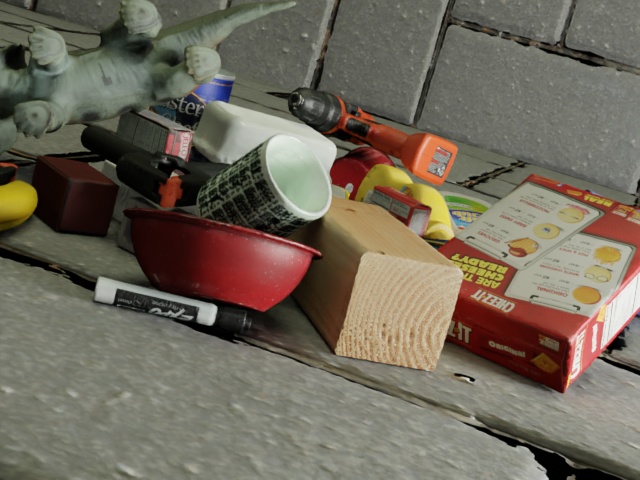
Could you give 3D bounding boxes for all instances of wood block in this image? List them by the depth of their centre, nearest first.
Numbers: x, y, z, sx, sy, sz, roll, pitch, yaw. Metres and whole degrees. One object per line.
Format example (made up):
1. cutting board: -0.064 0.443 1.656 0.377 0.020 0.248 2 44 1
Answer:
1. wood block: 0.036 0.029 0.935 0.090 0.090 0.206 11 13 -18

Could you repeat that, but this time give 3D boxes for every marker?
1. marker: -0.111 0.050 0.813 0.121 0.020 0.020 14 12 -9

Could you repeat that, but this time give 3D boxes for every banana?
1. banana: -0.288 -0.030 0.910 0.070 0.037 0.197 20 12 16

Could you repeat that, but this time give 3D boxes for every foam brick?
1. foam brick: -0.232 -0.041 0.997 0.051 0.053 0.078 6 16 -39

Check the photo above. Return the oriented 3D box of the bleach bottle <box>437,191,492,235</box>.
1. bleach bottle: 0.192 0.002 1.337 0.102 0.068 0.251 15 14 -7

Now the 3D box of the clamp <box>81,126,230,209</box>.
1. clamp: -0.159 -0.068 1.023 0.164 0.036 0.210 15 11 -8

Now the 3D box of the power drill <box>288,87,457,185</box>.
1. power drill: 0.067 -0.136 1.353 0.188 0.057 0.184 29 9 31

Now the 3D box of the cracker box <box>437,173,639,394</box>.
1. cracker box: 0.210 0.032 0.990 0.164 0.072 0.213 23 43 34

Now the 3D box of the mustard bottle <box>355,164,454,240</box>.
1. mustard bottle: 0.102 -0.021 1.231 0.058 0.096 0.192 13 11 -25

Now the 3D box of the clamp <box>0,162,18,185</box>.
1. clamp: -0.358 -0.065 0.977 0.120 0.039 0.171 27 12 24

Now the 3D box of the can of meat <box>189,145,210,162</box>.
1. can of meat: -0.149 -0.090 1.328 0.084 0.057 0.102 19 13 4

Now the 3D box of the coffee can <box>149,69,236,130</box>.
1. coffee can: -0.179 -0.165 1.424 0.103 0.140 0.103 15 12 -3

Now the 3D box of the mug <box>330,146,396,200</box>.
1. mug: 0.040 -0.077 1.453 0.117 0.093 0.081 0 11 23

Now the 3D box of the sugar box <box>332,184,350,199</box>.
1. sugar box: -0.012 -0.038 1.292 0.093 0.048 0.176 16 15 -2

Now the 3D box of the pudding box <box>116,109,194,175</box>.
1. pudding box: -0.192 -0.095 1.205 0.039 0.090 0.114 4 16 -43

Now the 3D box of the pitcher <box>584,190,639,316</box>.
1. pitcher: 0.414 0.036 1.304 0.243 0.145 0.149 18 33 -2

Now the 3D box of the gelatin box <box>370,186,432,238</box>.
1. gelatin box: 0.079 -0.007 1.153 0.030 0.089 0.073 7 15 -35

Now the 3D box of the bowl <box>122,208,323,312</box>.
1. bowl: -0.082 0.020 0.841 0.162 0.055 0.162 13 -6 1
